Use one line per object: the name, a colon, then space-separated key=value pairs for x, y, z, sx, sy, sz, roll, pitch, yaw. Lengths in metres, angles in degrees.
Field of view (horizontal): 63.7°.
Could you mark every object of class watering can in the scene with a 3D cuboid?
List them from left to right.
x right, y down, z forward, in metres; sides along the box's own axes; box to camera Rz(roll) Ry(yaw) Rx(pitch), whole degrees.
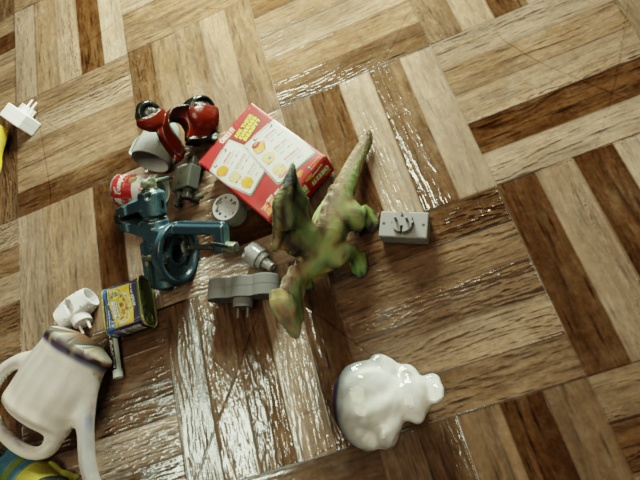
watering can: x=-0.458 y=0.294 z=0.932 sx=0.349 sy=0.102 sz=0.227 roll=23 pitch=74 yaw=21

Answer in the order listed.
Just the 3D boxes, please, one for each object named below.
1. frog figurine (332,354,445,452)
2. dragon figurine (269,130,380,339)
frog figurine: x=0.104 y=0.243 z=0.776 sx=0.158 sy=0.120 sz=0.141 roll=-11 pitch=49 yaw=26
dragon figurine: x=0.003 y=-0.043 z=0.850 sx=0.122 sy=0.240 sz=0.415 roll=5 pitch=75 yaw=24
